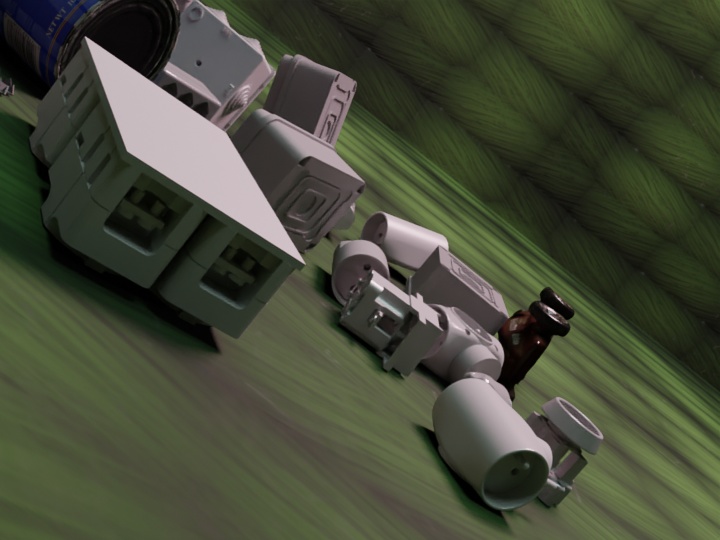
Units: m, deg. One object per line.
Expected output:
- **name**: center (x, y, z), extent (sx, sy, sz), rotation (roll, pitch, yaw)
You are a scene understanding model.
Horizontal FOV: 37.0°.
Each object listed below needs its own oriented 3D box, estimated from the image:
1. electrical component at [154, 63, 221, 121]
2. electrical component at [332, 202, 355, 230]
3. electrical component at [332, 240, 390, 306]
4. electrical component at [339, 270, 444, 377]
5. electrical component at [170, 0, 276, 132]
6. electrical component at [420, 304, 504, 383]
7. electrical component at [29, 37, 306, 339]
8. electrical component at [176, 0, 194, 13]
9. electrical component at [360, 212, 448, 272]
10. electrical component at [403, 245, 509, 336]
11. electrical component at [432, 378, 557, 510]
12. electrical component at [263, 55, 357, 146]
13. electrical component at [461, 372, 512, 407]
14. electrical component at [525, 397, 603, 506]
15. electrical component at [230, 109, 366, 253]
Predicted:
- **electrical component**: center (-0.163, -0.146, 0.866), extent (0.066, 0.047, 0.076), rotation (27, 16, -49)
- **electrical component**: center (-0.027, -0.061, 0.994), extent (0.043, 0.043, 0.081), rotation (37, 11, -14)
- **electrical component**: center (0.000, 0.000, 0.825), extent (0.043, 0.043, 0.081), rotation (38, 10, -9)
- **electrical component**: center (0.020, 0.035, 0.752), extent (0.064, 0.042, 0.081), rotation (37, 10, -6)
- **electrical component**: center (-0.137, -0.174, 0.943), extent (0.100, 0.099, 0.048), rotation (41, -3, 7)
- **electrical component**: center (0.081, 0.068, 0.813), extent (0.077, 0.044, 0.079), rotation (29, 15, -45)
- **electrical component**: center (-0.112, -0.046, 0.579), extent (0.105, 0.060, 0.186), rotation (33, 12, -31)
- **electrical component**: center (-0.221, -0.268, 1.065), extent (0.109, 0.056, 0.108), rotation (12, 16, -10)
- **electrical component**: center (0.034, -0.029, 1.062), extent (0.077, 0.043, 0.079), rotation (19, 2, -33)
- **electrical component**: center (0.080, 0.030, 0.939), extent (0.078, 0.057, 0.113), rotation (39, 10, -4)
- **electrical component**: center (0.090, 0.112, 0.655), extent (0.079, 0.044, 0.077), rotation (34, 12, -30)
- **electrical component**: center (-0.056, -0.143, 1.033), extent (0.057, 0.113, 0.078), rotation (23, 7, 13)
- **electrical component**: center (0.092, 0.096, 0.762), extent (0.061, 0.035, 0.035), rotation (32, 12, -47)
- **electrical component**: center (0.133, 0.121, 0.737), extent (0.048, 0.055, 0.066), rotation (34, 12, -30)
- **electrical component**: center (-0.057, -0.066, 0.809), extent (0.057, 0.078, 0.113), rotation (47, 12, 23)
